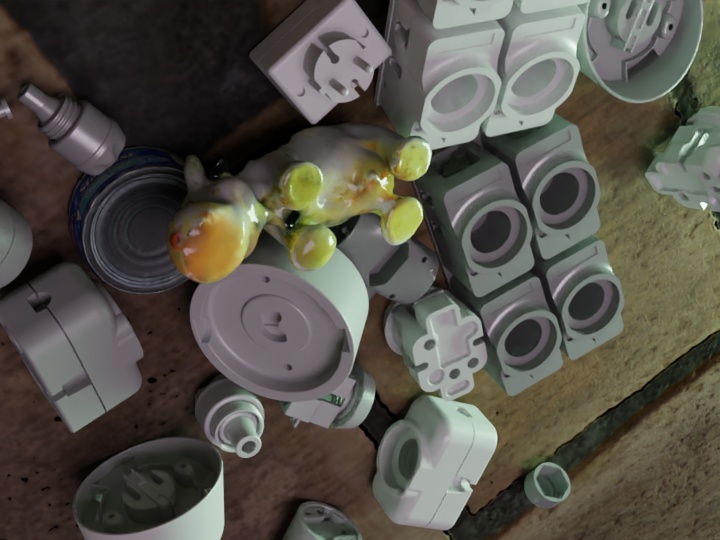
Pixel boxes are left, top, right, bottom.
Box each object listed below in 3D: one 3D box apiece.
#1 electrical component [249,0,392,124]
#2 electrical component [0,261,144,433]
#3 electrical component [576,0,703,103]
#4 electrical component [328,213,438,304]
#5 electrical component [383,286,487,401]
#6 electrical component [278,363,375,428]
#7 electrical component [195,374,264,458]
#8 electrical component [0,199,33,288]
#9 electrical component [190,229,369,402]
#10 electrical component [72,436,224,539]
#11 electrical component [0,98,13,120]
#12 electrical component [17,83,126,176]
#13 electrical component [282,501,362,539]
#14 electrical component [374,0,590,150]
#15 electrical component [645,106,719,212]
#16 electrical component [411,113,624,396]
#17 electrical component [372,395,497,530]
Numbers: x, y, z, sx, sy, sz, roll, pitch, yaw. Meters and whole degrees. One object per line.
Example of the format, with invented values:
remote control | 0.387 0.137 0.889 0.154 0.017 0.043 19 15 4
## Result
electrical component | -0.016 -0.121 0.629 0.066 0.076 0.047 -43 126 0
electrical component | -0.170 0.044 0.642 0.059 0.054 0.095 -33 144 -19
electrical component | 0.175 -0.167 0.705 0.099 0.064 0.099 -12 120 -20
electrical component | 0.000 0.000 0.723 0.077 0.043 0.079 35 101 -34
electrical component | 0.051 0.045 0.764 0.058 0.057 0.078 -23 124 -13
electrical component | -0.023 0.083 0.755 0.055 0.048 0.066 24 103 -26
electrical component | -0.085 0.102 0.724 0.043 0.062 0.043 -12 121 -20
electrical component | -0.243 0.014 0.607 0.138 0.052 0.073 -38 157 0
electrical component | -0.046 0.023 0.683 0.108 0.060 0.108 10 128 13
electrical component | -0.136 0.153 0.705 0.099 0.099 0.064 -17 128 -17
electrical component | -0.225 -0.073 0.575 0.078 0.040 0.040 -24 124 -13
electrical component | -0.164 -0.082 0.604 0.035 0.035 0.061 -48 123 4
electrical component | -0.033 0.211 0.814 0.055 0.055 0.047 19 110 -32
electrical component | 0.079 -0.157 0.624 0.105 0.060 0.186 -14 144 -19
electrical component | 0.258 -0.082 0.789 0.058 0.078 0.057 46 70 -35
electrical component | 0.117 -0.010 0.764 0.105 0.060 0.186 -29 125 -10
electrical component | 0.053 0.147 0.820 0.059 0.053 0.095 16 108 -32
